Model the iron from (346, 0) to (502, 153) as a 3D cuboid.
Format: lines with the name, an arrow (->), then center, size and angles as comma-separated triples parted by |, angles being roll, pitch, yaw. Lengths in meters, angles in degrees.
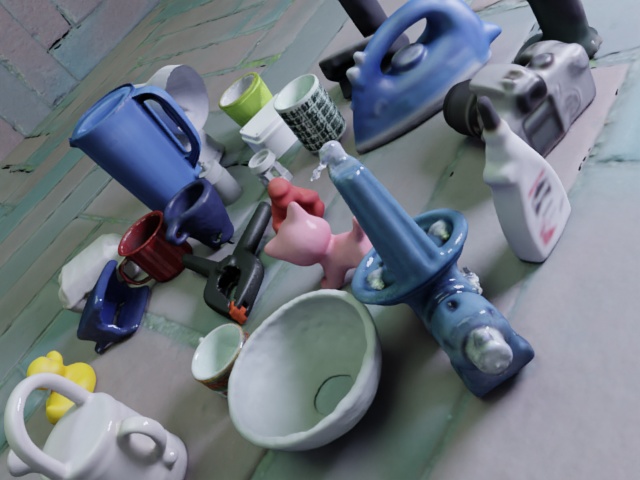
iron -> 0.120, -0.254, 0.810 | 0.258, 0.142, 0.118 | -41, 35, -1

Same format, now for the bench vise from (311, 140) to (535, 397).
bench vise -> 0.089, 0.013, 0.477 | 0.121, 0.220, 0.206 | -48, 36, -11

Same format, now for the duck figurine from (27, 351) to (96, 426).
duck figurine -> -0.377, 0.205, 0.816 | 0.077, 0.086, 0.104 | -31, 36, 14

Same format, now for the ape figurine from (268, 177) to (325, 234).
ape figurine -> -0.039, -0.046, 0.772 | 0.078, 0.092, 0.076 | -34, 35, 8

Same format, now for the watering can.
watering can -> -0.243, 0.213, 0.587 | 0.173, 0.195, 0.100 | -37, 35, 4

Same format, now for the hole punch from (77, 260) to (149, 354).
hole punch -> -0.334, 0.102, 0.885 | 0.101, 0.091, 0.108 | -26, 37, 19

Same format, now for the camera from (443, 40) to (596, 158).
camera -> 0.215, -0.167, 0.662 | 0.143, 0.101, 0.136 | -46, 35, -9

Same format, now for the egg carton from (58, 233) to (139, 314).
egg carton -> -0.389, 0.057, 1.005 | 0.150, 0.070, 0.107 | -41, 35, -1

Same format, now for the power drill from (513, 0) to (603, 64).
power drill -> 0.248, -0.307, 0.691 | 0.228, 0.209, 0.076 | 10, 58, 48

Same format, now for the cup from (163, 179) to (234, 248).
cup -> -0.181, -0.022, 0.876 | 0.091, 0.095, 0.118 | -10, 45, 35

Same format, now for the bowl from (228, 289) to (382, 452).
bowl -> -0.003, 0.135, 0.555 | 0.167, 0.075, 0.167 | -25, 38, 21

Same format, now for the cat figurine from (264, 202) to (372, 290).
cat figurine -> 0.006, 0.002, 0.655 | 0.127, 0.118, 0.067 | -12, 44, 34

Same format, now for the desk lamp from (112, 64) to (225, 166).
desk lamp -> -0.276, -0.212, 1.069 | 0.202, 0.214, 0.118 | -9, 46, 37

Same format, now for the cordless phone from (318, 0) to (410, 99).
cordless phone -> 0.050, -0.337, 0.928 | 0.147, 0.186, 0.094 | -17, 41, 29

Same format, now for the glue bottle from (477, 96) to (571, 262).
glue bottle -> 0.176, -0.059, 0.516 | 0.037, 0.174, 0.078 | 6, 56, 46
